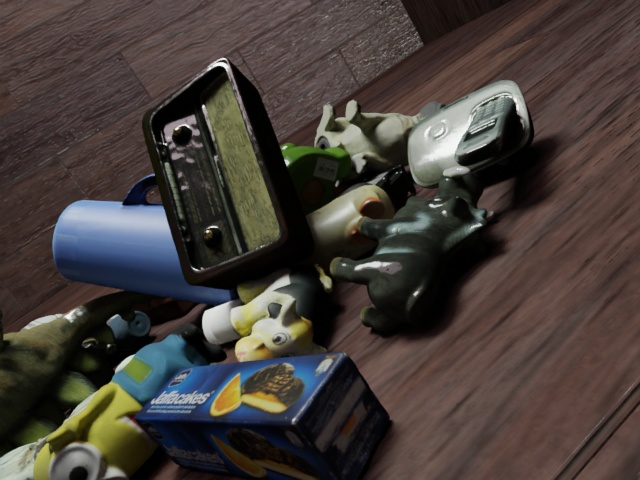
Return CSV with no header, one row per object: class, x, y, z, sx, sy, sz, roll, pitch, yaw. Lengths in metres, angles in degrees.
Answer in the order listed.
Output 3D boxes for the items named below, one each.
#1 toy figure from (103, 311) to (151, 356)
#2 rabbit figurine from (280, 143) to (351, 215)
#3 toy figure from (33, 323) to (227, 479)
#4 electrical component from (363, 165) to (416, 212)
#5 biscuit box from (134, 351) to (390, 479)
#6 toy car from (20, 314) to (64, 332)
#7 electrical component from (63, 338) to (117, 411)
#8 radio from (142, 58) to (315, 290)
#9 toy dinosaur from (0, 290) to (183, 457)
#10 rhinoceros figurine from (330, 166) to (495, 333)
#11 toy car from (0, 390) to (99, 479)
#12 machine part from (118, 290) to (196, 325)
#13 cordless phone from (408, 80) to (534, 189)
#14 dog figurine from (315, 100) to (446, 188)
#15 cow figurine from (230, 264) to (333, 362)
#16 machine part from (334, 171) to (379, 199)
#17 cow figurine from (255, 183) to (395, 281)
toy figure,-0.326,0.153,0.852,0.154,0.058,0.064,-26,-21,39
rabbit figurine,-0.065,-0.078,0.762,0.159,0.121,0.170,-2,12,-35
toy figure,-0.166,0.157,0.481,0.180,0.082,0.089,-51,2,-31
electrical component,0.067,-0.045,0.710,0.075,0.047,0.119,-16,21,49
biscuit box,-0.052,0.126,0.383,0.203,0.059,0.063,-18,21,44
toy car,-0.395,0.167,0.784,0.109,0.102,0.161,2,65,48
electrical component,-0.326,0.177,0.739,0.102,0.078,0.045,-35,22,-29
radio,-0.105,-0.066,0.586,0.131,0.229,0.073,-26,-21,16
toy dinosaur,-0.371,0.167,0.629,0.471,0.198,0.105,-43,17,-34
rhinoceros figurine,0.090,-0.001,0.473,0.112,0.073,0.190,-20,20,43
toy car,-0.268,0.218,0.537,0.202,0.056,0.073,-34,15,-6
machine part,-0.237,0.052,0.942,0.201,0.087,0.201,-20,18,40
cordless phone,0.153,-0.097,0.585,0.147,0.088,0.184,-23,12,33
dog figurine,0.103,-0.147,0.821,0.190,0.121,0.172,-8,11,-28
cow figurine,-0.028,0.074,0.497,0.098,0.068,0.167,-25,16,3
machine part,0.074,-0.131,0.947,0.179,0.056,0.179,-31,16,10
cow figurine,-0.001,-0.002,0.641,0.195,0.085,0.127,-30,21,17
